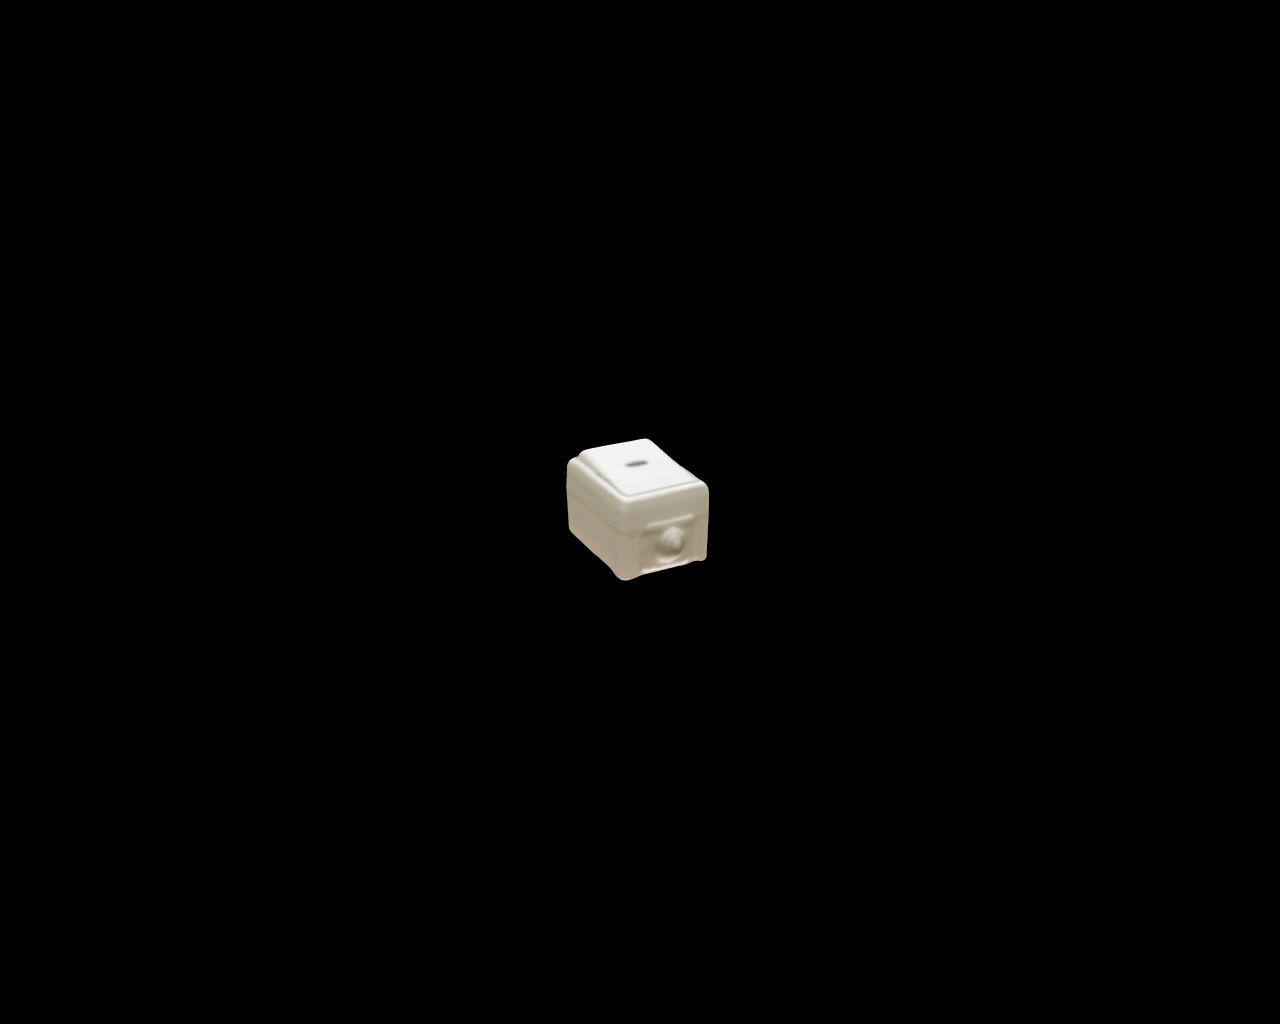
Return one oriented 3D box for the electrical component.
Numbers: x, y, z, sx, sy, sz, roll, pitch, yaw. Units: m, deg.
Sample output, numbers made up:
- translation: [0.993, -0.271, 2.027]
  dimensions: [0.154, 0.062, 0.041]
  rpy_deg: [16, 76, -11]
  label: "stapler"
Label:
- translation: [0.001, -0.003, 0.650]
  dimensions: [0.062, 0.061, 0.096]
  rpy_deg: [-12, 27, -25]
  label: "electrical component"
